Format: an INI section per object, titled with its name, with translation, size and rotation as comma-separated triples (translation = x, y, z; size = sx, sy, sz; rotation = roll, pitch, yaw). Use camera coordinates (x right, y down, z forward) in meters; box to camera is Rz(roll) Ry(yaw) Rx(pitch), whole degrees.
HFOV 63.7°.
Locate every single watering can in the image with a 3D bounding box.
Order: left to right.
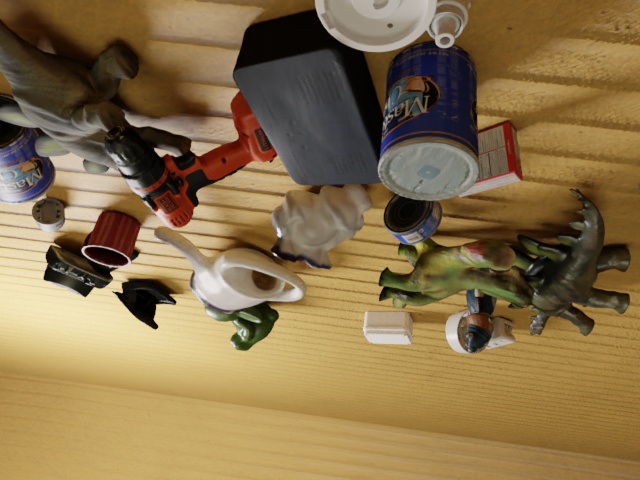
[watering can]
translation = -0.196, 0.064, 1.039
size = 0.345, 0.106, 0.221
rotation = 24, 148, -28

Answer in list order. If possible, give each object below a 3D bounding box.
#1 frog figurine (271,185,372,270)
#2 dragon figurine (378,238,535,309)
[frog figurine]
translation = 0.003, -0.042, 0.830
size = 0.136, 0.125, 0.157
rotation = 29, 110, -17
[dragon figurine]
translation = 0.233, 0.079, 0.878
size = 0.243, 0.124, 0.403
rotation = 17, 161, 17
